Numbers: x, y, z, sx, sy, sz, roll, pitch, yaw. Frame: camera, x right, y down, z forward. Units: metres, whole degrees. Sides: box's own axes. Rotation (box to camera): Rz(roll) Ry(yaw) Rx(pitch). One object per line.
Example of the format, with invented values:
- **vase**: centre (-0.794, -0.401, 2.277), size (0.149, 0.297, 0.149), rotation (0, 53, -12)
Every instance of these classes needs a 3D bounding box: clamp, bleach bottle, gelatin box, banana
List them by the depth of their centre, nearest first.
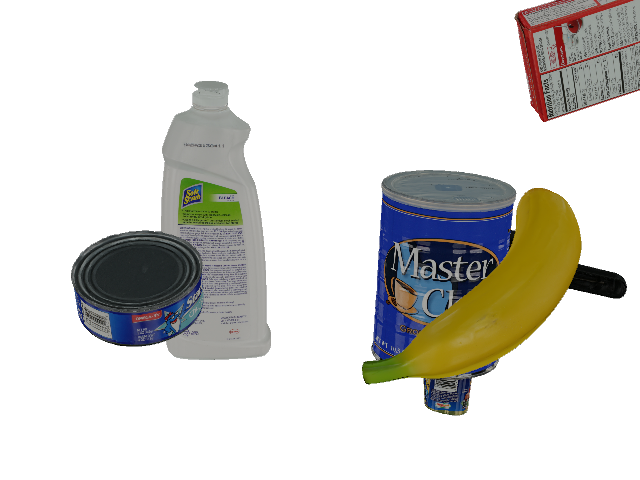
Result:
- **banana**: centre (0.100, 0.018, 0.572), size (0.070, 0.037, 0.197), rotation (13, 35, 34)
- **gelatin box**: centre (0.179, -0.128, 0.709), size (0.089, 0.073, 0.030), rotation (-18, 38, 3)
- **bleach bottle**: centre (-0.092, -0.017, 0.959), size (0.102, 0.251, 0.068), rotation (-1, 23, -10)
- **clamp**: centre (0.218, 0.029, 1.063), size (0.120, 0.039, 0.171), rotation (-8, 32, -15)

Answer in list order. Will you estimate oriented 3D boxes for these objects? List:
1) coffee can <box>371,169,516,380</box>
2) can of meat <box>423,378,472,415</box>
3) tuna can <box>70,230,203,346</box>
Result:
- **coffee can**: centre (0.095, 0.024, 0.836), size (0.103, 0.140, 0.103), rotation (2, 17, -1)
- **can of meat**: centre (0.154, 0.150, 1.278), size (0.057, 0.084, 0.102), rotation (6, 19, 3)
- **tuna can**: centre (-0.120, 0.031, 0.710), size (0.086, 0.034, 0.086), rotation (0, 36, 0)
